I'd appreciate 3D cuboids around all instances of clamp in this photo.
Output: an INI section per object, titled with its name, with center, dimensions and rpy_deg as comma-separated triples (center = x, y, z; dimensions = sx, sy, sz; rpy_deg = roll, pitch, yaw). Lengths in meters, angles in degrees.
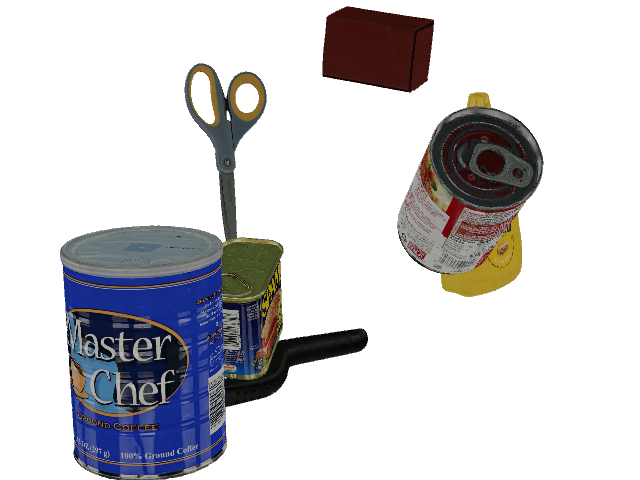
[clamp]
center = -0.054, 0.120, 1.124
dimensions = 0.165, 0.036, 0.209
rpy_deg = 14, 29, 19

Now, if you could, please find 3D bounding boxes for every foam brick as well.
[foam brick]
center = 0.046, -0.156, 0.867
dimensions = 0.078, 0.051, 0.052
rpy_deg = 14, 25, 19

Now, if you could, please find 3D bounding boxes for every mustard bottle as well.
[mustard bottle]
center = 0.155, -0.048, 1.036
dimensions = 0.096, 0.192, 0.058
rpy_deg = -21, 25, -38

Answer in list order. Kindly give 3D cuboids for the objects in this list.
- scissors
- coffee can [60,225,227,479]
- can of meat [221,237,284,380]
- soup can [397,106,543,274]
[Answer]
[scissors]
center = -0.083, -0.092, 1.115
dimensions = 0.096, 0.202, 0.016
rpy_deg = -18, -2, -22
[coffee can]
center = -0.113, 0.070, 0.696
dimensions = 0.103, 0.140, 0.103
rpy_deg = 0, 15, 0
[can of meat]
center = -0.065, 0.058, 0.919
dimensions = 0.057, 0.084, 0.102
rpy_deg = 4, 28, 10
[soup can]
center = 0.090, -0.027, 0.663
dimensions = 0.068, 0.068, 0.102
rpy_deg = 0, -25, -8
